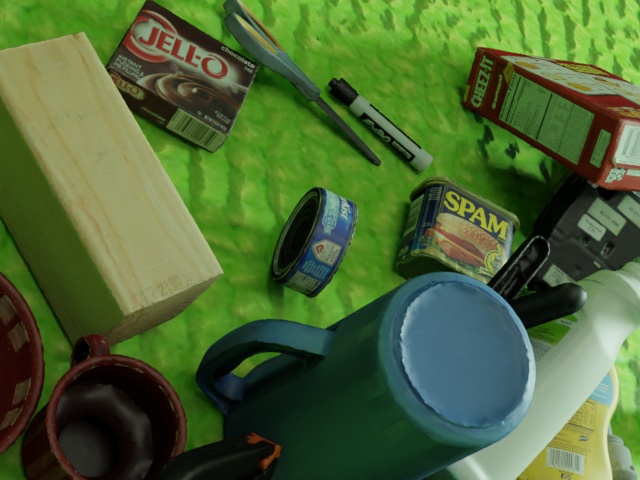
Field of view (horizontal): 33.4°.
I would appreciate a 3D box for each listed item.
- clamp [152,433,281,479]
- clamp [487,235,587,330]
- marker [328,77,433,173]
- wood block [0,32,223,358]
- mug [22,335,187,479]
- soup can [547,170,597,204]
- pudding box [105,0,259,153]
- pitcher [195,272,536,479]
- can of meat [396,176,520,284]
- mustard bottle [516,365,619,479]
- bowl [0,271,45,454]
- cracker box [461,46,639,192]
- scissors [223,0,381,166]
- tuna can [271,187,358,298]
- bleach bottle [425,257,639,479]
[{"bbox_3d":[-0.103,0.190,0.648,0.209,0.036,0.164,-50,136,-27],"label":"clamp"},{"bbox_3d":[0.136,0.068,0.863,0.171,0.120,0.039,-41,103,2],"label":"clamp"},{"bbox_3d":[0.056,-0.109,0.997,0.121,0.020,0.020,41,51,-7],"label":"marker"},{"bbox_3d":[-0.170,-0.033,0.767,0.090,0.091,0.206,-24,79,-39],"label":"wood block"},{"bbox_3d":[-0.148,0.121,0.702,0.093,0.082,0.117,-2,67,-33],"label":"mug"},{"bbox_3d":[0.288,-0.026,1.067,0.102,0.069,0.068,38,51,-10],"label":"soup can"},{"bbox_3d":[-0.117,-0.136,0.890,0.113,0.039,0.090,31,52,-15],"label":"pudding box"},{"bbox_3d":[0.026,0.105,0.717,0.149,0.243,0.145,-13,74,-30],"label":"pitcher"},{"bbox_3d":[0.122,0.005,0.954,0.102,0.058,0.084,28,56,-16],"label":"can of meat"},{"bbox_3d":[0.207,0.137,0.916,0.096,0.058,0.191,14,65,-4],"label":"mustard bottle"},{"bbox_3d":[-0.259,0.081,0.671,0.161,0.055,0.162,15,58,-25],"label":"bowl"},{"bbox_3d":[0.265,-0.115,1.030,0.163,0.072,0.214,2,24,-32],"label":"cracker box"},{"bbox_3d":[-0.019,-0.138,0.944,0.202,0.016,0.096,49,16,0],"label":"scissors"},{"bbox_3d":[-0.006,0.001,0.856,0.033,0.086,0.086,25,54,-16],"label":"tuna can"},{"bbox_3d":[0.182,0.103,0.849,0.250,0.103,0.068,-39,111,-14],"label":"bleach bottle"}]
